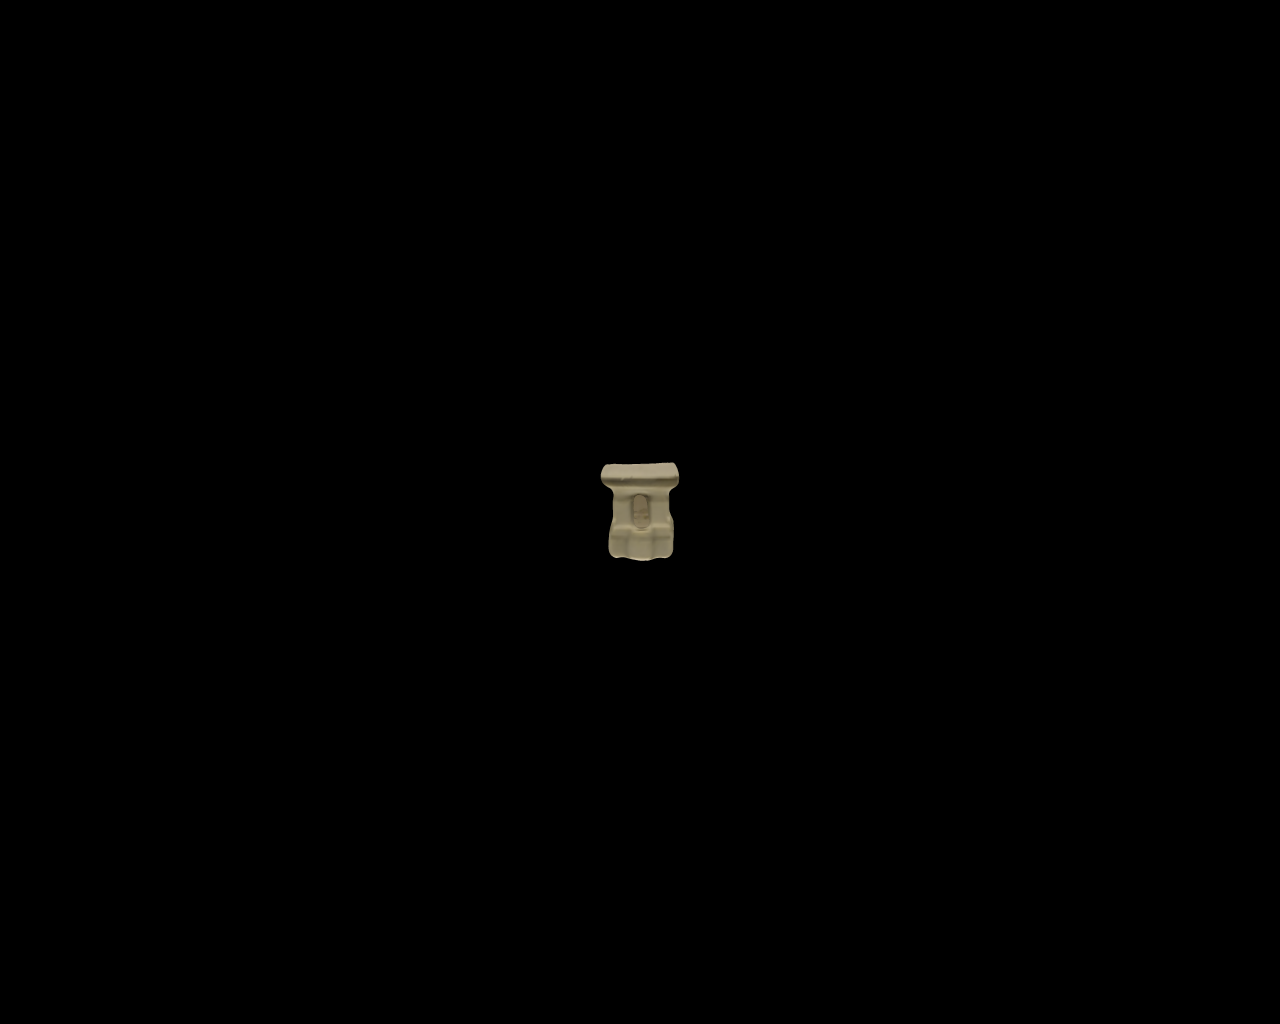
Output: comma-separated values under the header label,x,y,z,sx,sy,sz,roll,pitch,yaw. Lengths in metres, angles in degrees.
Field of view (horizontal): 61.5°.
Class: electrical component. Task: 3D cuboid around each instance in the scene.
label,x,y,z,sx,sy,sz,roll,pitch,yaw
electrical component,0.001,-0.003,0.650,0.048,0.055,0.066,0,5,0
